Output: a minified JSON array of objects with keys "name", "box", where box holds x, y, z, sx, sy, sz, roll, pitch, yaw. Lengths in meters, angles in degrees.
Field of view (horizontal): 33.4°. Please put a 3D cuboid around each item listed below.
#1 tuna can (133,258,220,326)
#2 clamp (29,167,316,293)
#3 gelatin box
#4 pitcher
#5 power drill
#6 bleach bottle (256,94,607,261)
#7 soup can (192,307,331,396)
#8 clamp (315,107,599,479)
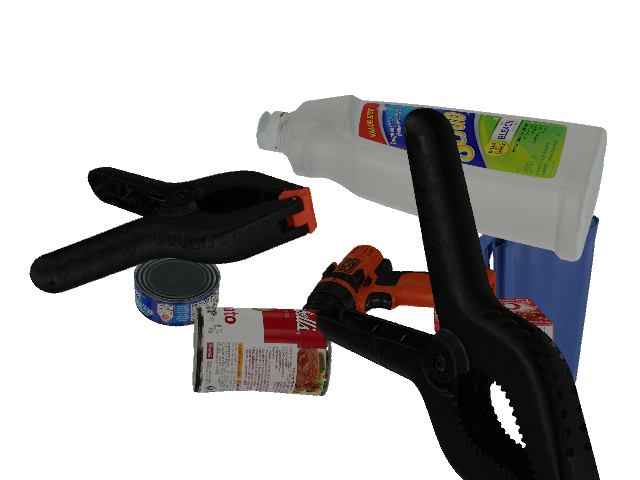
[{"name":"tuna can","box":[-0.144,0.048,1.072,0.086,0.034,0.086,4,34,-3]},{"name":"clamp","box":[-0.091,-0.007,0.653,0.172,0.039,0.120,0,41,22]},{"name":"gelatin box","box":[0.148,0.074,0.920,0.089,0.030,0.073,-2,14,-5]},{"name":"pitcher","box":[0.277,0.078,1.391,0.149,0.243,0.144,5,20,16]},{"name":"power drill","box":[0.083,0.067,1.139,0.188,0.057,0.184,9,30,21]},{"name":"bleach bottle","box":[0.071,-0.056,0.770,0.251,0.068,0.102,11,43,17]},{"name":"soup can","box":[-0.047,0.087,0.832,0.102,0.068,0.068,2,0,-9]},{"name":"clamp","box":[0.072,0.047,0.528,0.036,0.165,0.210,-9,43,-31]}]
